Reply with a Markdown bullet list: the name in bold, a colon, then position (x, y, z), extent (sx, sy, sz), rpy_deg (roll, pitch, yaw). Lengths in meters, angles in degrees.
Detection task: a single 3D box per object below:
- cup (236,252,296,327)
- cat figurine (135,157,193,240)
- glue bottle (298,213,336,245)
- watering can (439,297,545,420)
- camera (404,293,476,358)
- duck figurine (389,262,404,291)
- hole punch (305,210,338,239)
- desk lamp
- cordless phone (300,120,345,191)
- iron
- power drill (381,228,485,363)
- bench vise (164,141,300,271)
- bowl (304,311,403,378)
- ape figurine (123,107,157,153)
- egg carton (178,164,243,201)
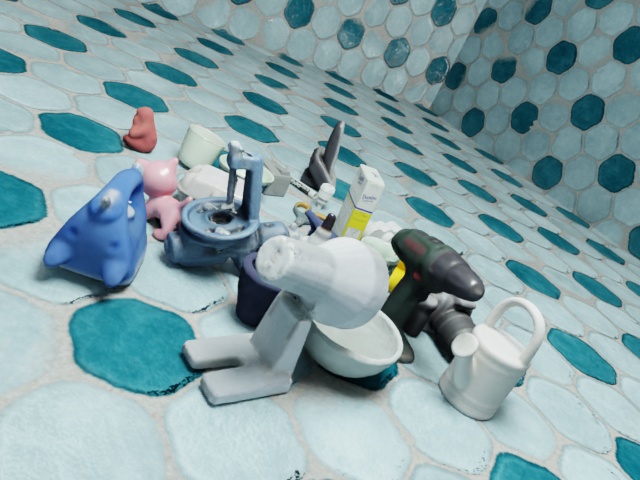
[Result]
- **cup**: position (-0.076, 0.087, 0.830), extent (0.092, 0.095, 0.117), rpy_deg (1, 34, -45)
- **cat figurine**: position (-0.258, -0.079, 0.952), extent (0.127, 0.117, 0.067), rpy_deg (38, 26, 24)
- **glue bottle**: position (-0.016, 0.030, 0.912), extent (0.078, 0.173, 0.037), rpy_deg (34, 25, 16)
- **watering can**: position (0.270, 0.177, 0.883), extent (0.100, 0.194, 0.173), rpy_deg (39, 26, 26)
- **camera**: position (0.228, 0.142, 1.026), extent (0.143, 0.101, 0.136), rpy_deg (15, 26, -25)
- **duck figurine**: position (0.166, 0.056, 1.157), extent (0.077, 0.086, 0.104), rpy_deg (25, 24, -4)
- **hole punch**: position (0.010, 0.004, 1.094), extent (0.101, 0.091, 0.108), rpy_deg (11, 28, -32)
- **desk lamp**: position (-0.035, 0.089, 0.722), extent (0.204, 0.213, 0.117), rpy_deg (2, 34, -44)
- **cordless phone**: position (0.030, -0.222, 1.459), extent (0.094, 0.185, 0.147), rpy_deg (23, 24, -8)
- **iron**: position (-0.290, -0.044, 0.819), extent (0.119, 0.141, 0.258), rpy_deg (21, 24, -13)
- **power drill**: position (0.158, 0.090, 0.925), extent (0.076, 0.208, 0.229), rpy_deg (15, 26, -26)
- **bench vise**: position (-0.122, -0.049, 0.906), extent (0.208, 0.219, 0.121), rpy_deg (-2, 37, -48)
- **bowl**: position (0.034, 0.148, 0.846), extent (0.168, 0.074, 0.167), rpy_deg (22, 24, -10)
- **ape figurine**: position (-0.368, -0.233, 1.184), extent (0.076, 0.092, 0.078), rpy_deg (28, 24, 3)
- **egg carton**: position (-0.194, -0.086, 1.093), extent (0.150, 0.069, 0.107), rpy_deg (23, 24, -8)
